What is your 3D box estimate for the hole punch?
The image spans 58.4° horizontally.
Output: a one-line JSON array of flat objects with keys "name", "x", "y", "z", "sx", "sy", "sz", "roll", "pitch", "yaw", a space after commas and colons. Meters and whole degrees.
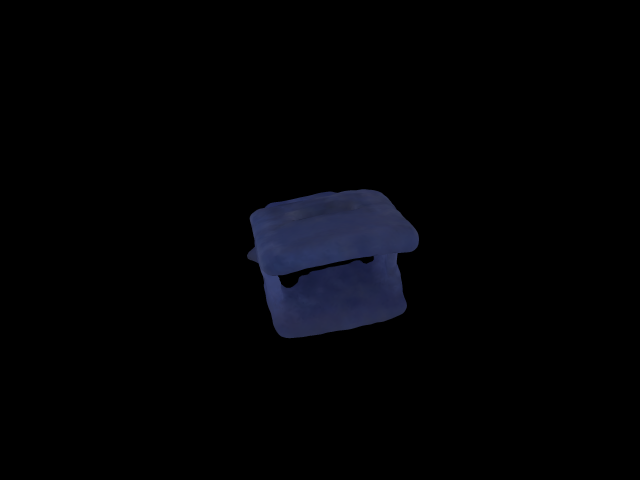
[{"name": "hole punch", "x": 0.004, "y": 0.001, "z": 0.400, "sx": 0.109, "sy": 0.091, "sz": 0.101, "roll": -11, "pitch": 50, "yaw": -9}]
